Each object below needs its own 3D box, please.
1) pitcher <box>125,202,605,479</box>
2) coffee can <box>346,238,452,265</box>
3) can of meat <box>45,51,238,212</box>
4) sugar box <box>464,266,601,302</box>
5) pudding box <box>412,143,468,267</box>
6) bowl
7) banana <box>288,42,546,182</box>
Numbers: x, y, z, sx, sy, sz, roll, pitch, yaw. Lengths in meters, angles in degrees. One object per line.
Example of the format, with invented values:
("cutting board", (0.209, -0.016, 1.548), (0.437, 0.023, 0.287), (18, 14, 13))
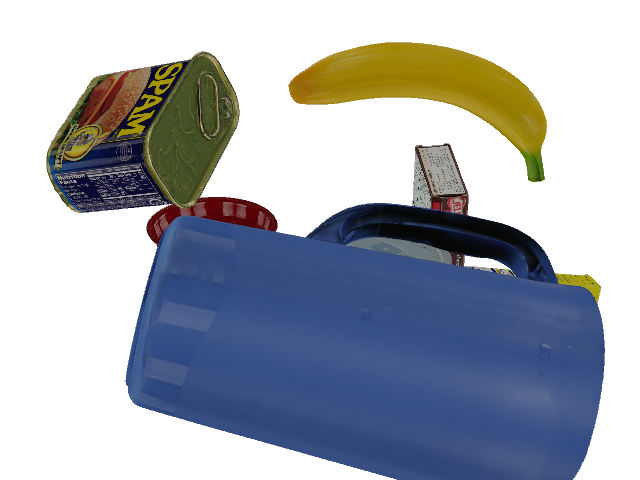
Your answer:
("pitcher", (0.024, 0.055, 0.598), (0.242, 0.145, 0.149), (14, 13, -5))
("coffee can", (0.039, 0.068, 0.838), (0.102, 0.140, 0.103), (8, 22, -4))
("can of meat", (-0.110, -0.065, 0.657), (0.084, 0.102, 0.057), (-4, -46, 29))
("sugar box", (0.255, 0.086, 1.339), (0.176, 0.093, 0.048), (3, 19, -13))
("pudding box", (0.111, -0.028, 1.002), (0.039, 0.090, 0.113), (-2, 30, -4))
("bowl", (-0.134, 0.003, 1.328), (0.162, 0.055, 0.162), (1, 27, -1))
("banana", (0.079, -0.100, 0.733), (0.197, 0.069, 0.037), (17, -1, -12))
